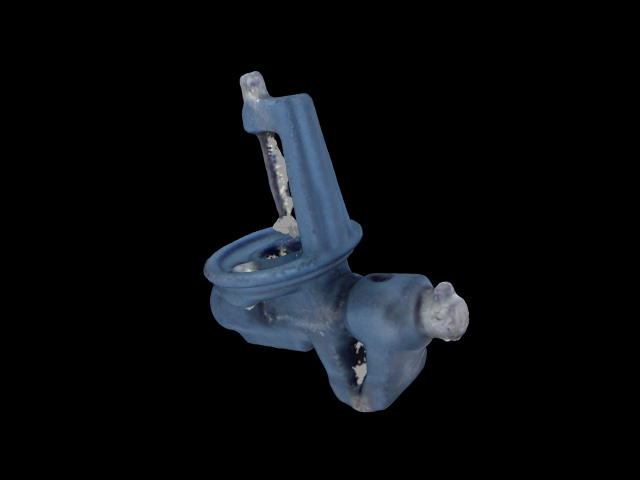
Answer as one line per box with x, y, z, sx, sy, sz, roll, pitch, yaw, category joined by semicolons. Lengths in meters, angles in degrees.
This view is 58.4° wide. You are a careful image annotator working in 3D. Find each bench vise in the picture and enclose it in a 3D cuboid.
0.008;-0.004;0.410;0.207;0.220;0.122;8;28;16;bench vise
